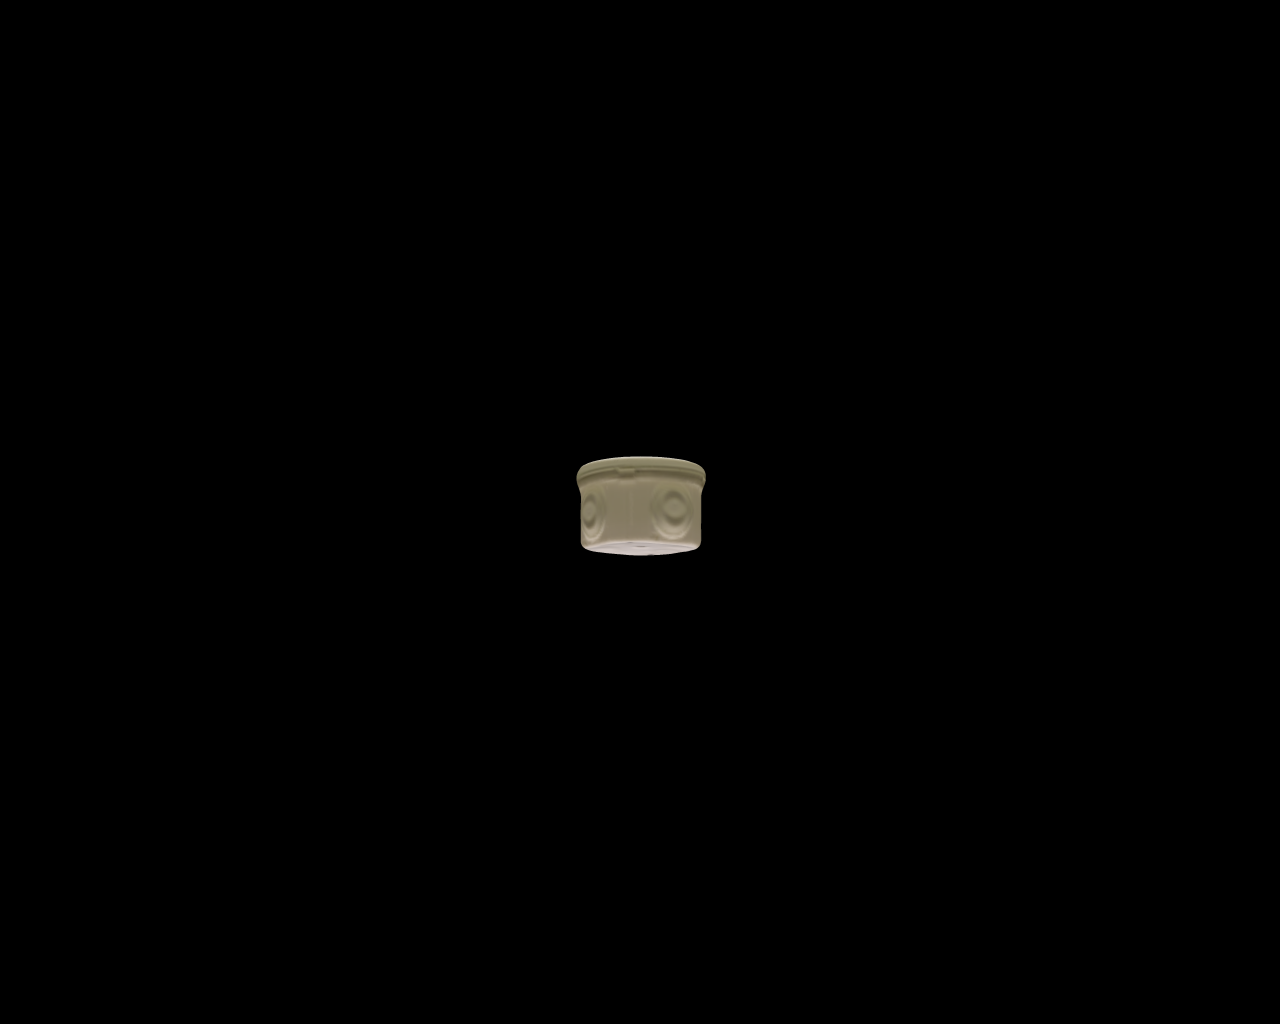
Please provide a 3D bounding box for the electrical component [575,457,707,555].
[{"bbox_3d":[0.001,-0.003,0.650,0.080,0.051,0.080,0,-9,0],"label":"electrical component"}]
